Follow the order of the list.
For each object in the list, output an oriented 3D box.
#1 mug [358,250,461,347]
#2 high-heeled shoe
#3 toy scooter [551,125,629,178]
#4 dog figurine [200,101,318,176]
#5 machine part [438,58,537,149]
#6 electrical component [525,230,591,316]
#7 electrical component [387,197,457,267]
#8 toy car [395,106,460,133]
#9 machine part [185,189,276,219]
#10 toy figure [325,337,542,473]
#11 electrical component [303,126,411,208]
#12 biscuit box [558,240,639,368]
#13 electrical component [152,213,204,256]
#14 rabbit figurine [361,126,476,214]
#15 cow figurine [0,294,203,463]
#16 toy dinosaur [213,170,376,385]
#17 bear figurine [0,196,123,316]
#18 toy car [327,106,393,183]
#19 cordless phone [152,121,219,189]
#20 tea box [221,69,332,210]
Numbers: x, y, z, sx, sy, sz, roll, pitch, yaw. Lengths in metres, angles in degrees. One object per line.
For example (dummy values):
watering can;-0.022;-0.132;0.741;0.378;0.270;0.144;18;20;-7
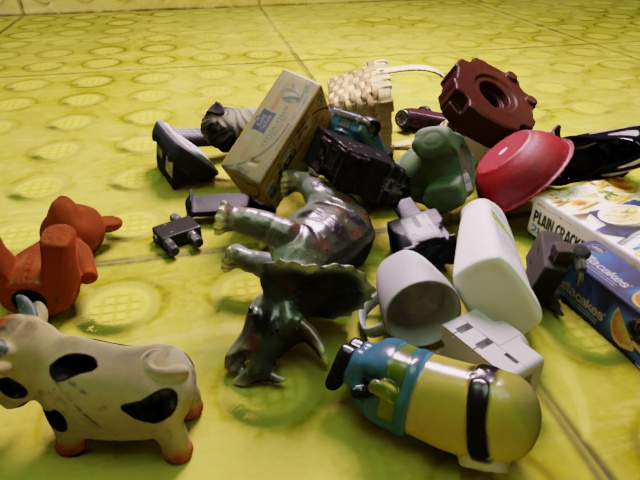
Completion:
mug;0.093;0.064;0.603;0.109;0.080;0.107;-36;21;13
high-heeled shoe;0.374;-0.120;0.818;0.249;0.086;0.145;-11;7;34
toy scooter;0.453;-0.160;0.949;0.184;0.075;0.135;6;31;17
dog figurine;-0.091;-0.174;0.917;0.191;0.172;0.121;8;74;10
machine part;0.286;-0.234;0.914;0.179;0.056;0.179;12;54;-18
electrical component;0.268;0.036;0.619;0.045;0.102;0.078;12;41;5
electrical component;0.128;-0.008;0.720;0.075;0.047;0.119;-17;32;-6
toy car;0.247;-0.233;1.083;0.202;0.053;0.089;22;28;37
machine part;-0.133;-0.049;0.808;0.139;0.039;0.084;1;38;-1
toy figure;0.095;0.134;0.467;0.180;0.089;0.082;21;45;26
electrical component;0.046;-0.106;0.747;0.115;0.058;0.134;17;19;-33
biscuit box;0.340;0.078;0.582;0.063;0.059;0.203;-10;33;-16
electrical component;-0.204;-0.010;0.759;0.063;0.021;0.094;-20;38;-28
rabbit figurine;0.142;-0.107;0.824;0.170;0.121;0.159;-11;14;29
cow figurine;-0.203;0.118;0.460;0.195;0.127;0.085;5;29;3
toy dinosaur;0.000;0.000;0.664;0.192;0.131;0.405;22;33;13
bear figurine;-0.321;-0.004;0.657;0.120;0.131;0.196;2;38;-2
toy car;0.048;-0.137;0.874;0.109;0.161;0.103;24;78;21
cordless phone;-0.191;-0.162;0.948;0.184;0.088;0.147;-13;34;-27
tea box;-0.058;-0.142;0.768;0.068;0.098;0.169;26;77;17
